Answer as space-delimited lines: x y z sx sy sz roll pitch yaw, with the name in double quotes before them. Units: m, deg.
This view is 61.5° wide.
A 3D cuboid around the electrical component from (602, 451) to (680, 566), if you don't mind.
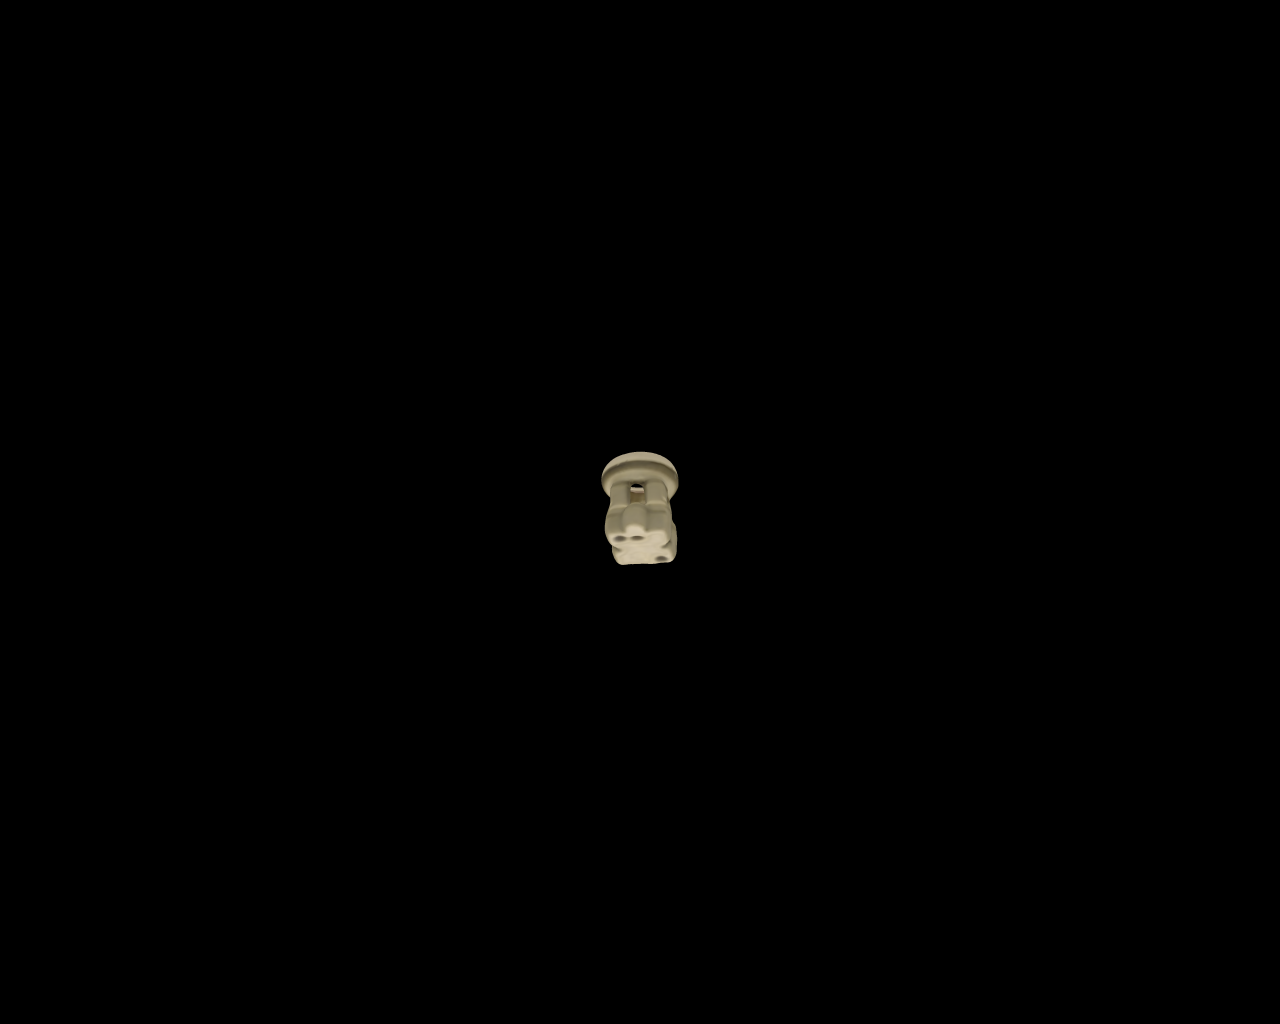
"electrical component" 0.001 -0.003 0.650 0.048 0.055 0.066 -4 -29 7
